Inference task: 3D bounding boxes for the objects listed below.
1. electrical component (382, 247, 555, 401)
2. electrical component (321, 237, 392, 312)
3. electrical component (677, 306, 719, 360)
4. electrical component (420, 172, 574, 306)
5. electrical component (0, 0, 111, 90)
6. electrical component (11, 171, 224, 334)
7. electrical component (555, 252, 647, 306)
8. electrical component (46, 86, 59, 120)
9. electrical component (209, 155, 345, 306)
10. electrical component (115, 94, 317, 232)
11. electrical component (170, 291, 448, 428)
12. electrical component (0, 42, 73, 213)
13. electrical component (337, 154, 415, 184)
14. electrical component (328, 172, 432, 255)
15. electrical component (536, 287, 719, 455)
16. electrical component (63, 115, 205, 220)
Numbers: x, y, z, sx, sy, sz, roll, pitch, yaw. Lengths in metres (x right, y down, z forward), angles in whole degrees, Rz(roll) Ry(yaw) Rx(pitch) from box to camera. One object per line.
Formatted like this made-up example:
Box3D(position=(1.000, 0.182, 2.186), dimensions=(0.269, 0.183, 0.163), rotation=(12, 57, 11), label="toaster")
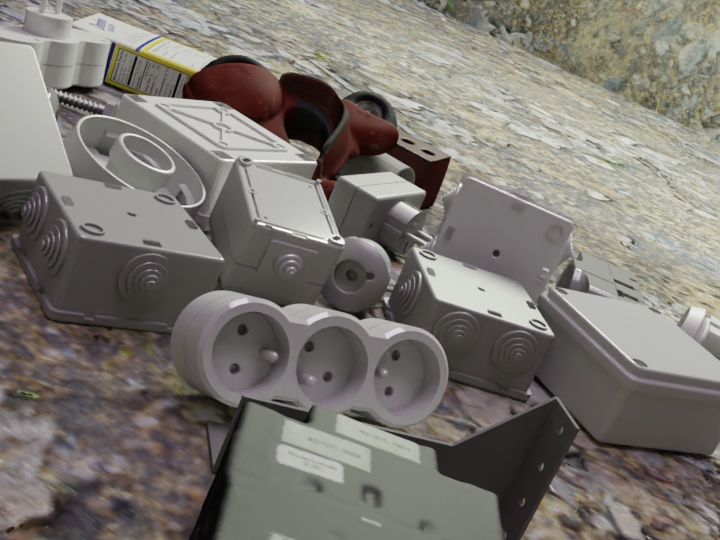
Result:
Box3D(position=(0.069, 0.032, 0.691), dimensions=(0.100, 0.048, 0.099), rotation=(18, 20, -15), label="electrical component")
Box3D(position=(0.000, 0.000, 0.707), dimensions=(0.048, 0.048, 0.062), rotation=(26, 12, 8), label="electrical component")
Box3D(position=(0.264, 0.063, 0.817), dimensions=(0.057, 0.058, 0.078), rotation=(30, 20, 11), label="electrical component")
Box3D(position=(0.097, -0.013, 0.769), dimensions=(0.100, 0.099, 0.048), rotation=(24, 7, 3), label="electrical component")
Box3D(position=(-0.251, -0.187, 0.859), dimensions=(0.052, 0.073, 0.138), rotation=(22, 18, 17), label="electrical component")
Box3D(position=(-0.131, -0.010, 0.583), dimensions=(0.100, 0.048, 0.099), rotation=(10, 22, -36), label="electrical component")
Box3D(position=(0.179, 0.027, 0.826), dimensions=(0.056, 0.050, 0.089), rotation=(23, 20, -1), label="electrical component")
Box3D(position=(-0.234, -0.103, 0.714), dimensions=(0.062, 0.048, 0.048), rotation=(12, 21, -12), label="electrical component")
Box3D(position=(-0.055, -0.017, 0.672), dimensions=(0.062, 0.061, 0.096), rotation=(15, 29, -25), label="electrical component")
Box3D(position=(-0.107, -0.077, 0.768), dimensions=(0.109, 0.056, 0.109), rotation=(34, 22, 28), label="electrical component")
Box3D(position=(-0.031, 0.043, 0.549), dimensions=(0.138, 0.052, 0.074), rotation=(12, -2, -29), label="electrical component")
Box3D(position=(-0.221, -0.080, 0.603), dimensions=(0.100, 0.048, 0.099), rotation=(-6, 73, -54), label="electrical component")
Box3D(position=(0.003, -0.088, 0.940), dimensions=(0.081, 0.043, 0.043), rotation=(34, 22, 27), label="electrical component")
Box3D(position=(0.025, -0.036, 0.823), dimensions=(0.076, 0.047, 0.083), rotation=(32, 21, 22), label="electrical component")
Box3D(position=(0.178, 0.066, 0.712), dimensions=(0.109, 0.056, 0.108), rotation=(11, 23, -31), label="electrical component")
Box3D(position=(-0.150, -0.050, 0.673), dimensions=(0.099, 0.064, 0.099), rotation=(32, 22, -15), label="electrical component")
